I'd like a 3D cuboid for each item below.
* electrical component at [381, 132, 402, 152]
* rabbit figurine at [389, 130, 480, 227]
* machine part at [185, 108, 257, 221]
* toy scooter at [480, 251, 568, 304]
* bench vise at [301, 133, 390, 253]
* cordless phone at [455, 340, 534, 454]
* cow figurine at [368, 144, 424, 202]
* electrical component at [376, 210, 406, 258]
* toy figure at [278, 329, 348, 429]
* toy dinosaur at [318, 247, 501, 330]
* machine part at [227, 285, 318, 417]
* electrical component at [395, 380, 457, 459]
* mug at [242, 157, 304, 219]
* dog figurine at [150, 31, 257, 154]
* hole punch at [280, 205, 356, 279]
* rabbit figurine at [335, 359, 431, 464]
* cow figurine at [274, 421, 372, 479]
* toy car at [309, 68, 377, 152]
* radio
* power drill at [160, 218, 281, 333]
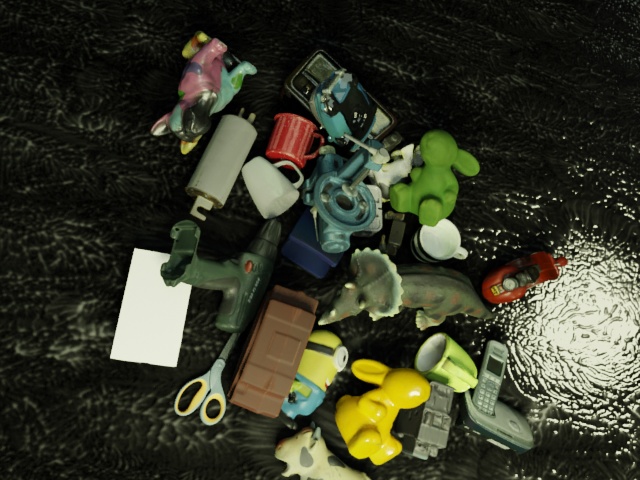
[{"bbox_3d":[0.143,-0.200,1.124,0.094,0.063,0.021,-34,84,-29],"label":"electrical component"},{"bbox_3d":[0.233,-0.130,1.034,0.159,0.170,0.121,-17,37,-29],"label":"rabbit figurine"},{"bbox_3d":[-0.187,-0.150,1.025,0.079,0.079,0.243,25,72,-7],"label":"machine part"},{"bbox_3d":[0.421,0.070,1.088,0.184,0.135,0.075,-23,84,-17],"label":"toy scooter"},{"bbox_3d":[0.049,-0.103,0.941,0.129,0.240,0.224,20,56,-17],"label":"bench vise"},{"bbox_3d":[0.352,0.299,1.041,0.146,0.088,0.184,27,67,-6],"label":"cordless phone"},{"bbox_3d":[0.182,-0.145,1.120,0.167,0.068,0.098,-23,88,-15],"label":"cow figurine"},{"bbox_3d":[0.142,-0.012,1.072,0.045,0.078,0.102,15,75,3],"label":"electrical component"},{"bbox_3d":[-0.020,0.244,0.962,0.089,0.082,0.180,40,72,-4],"label":"toy figure"},{"bbox_3d":[0.194,0.096,0.996,0.405,0.192,0.131,3,77,-12],"label":"toy dinosaur"},{"bbox_3d":[-0.083,0.184,0.897,0.087,0.201,0.201,21,72,-4],"label":"machine part"},{"bbox_3d":[0.189,0.324,0.974,0.058,0.115,0.134,20,70,-6],"label":"electrical component"},{"bbox_3d":[-0.094,-0.114,1.032,0.109,0.080,0.107,-40,77,4],"label":"mug"},{"bbox_3d":[-0.239,-0.279,1.033,0.108,0.192,0.219,33,95,-42],"label":"dog figurine"},{"bbox_3d":[-0.002,-0.003,1.029,0.142,0.092,0.116,31,67,-1],"label":"hole punch"},{"bbox_3d":[0.117,0.287,0.952,0.173,0.162,0.121,-44,126,14],"label":"rabbit figurine"},{"bbox_3d":[0.010,0.402,0.926,0.195,0.085,0.127,31,77,-2],"label":"cow figurine"},{"bbox_3d":[0.031,-0.247,1.012,0.103,0.161,0.109,23,77,37],"label":"toy car"},{"bbox_3d":[0.032,-0.271,1.112,0.229,0.073,0.131,43,71,0],"label":"radio"},{"bbox_3d":[-0.168,0.036,0.945,0.207,0.086,0.232,33,66,-50],"label":"power drill"}]
